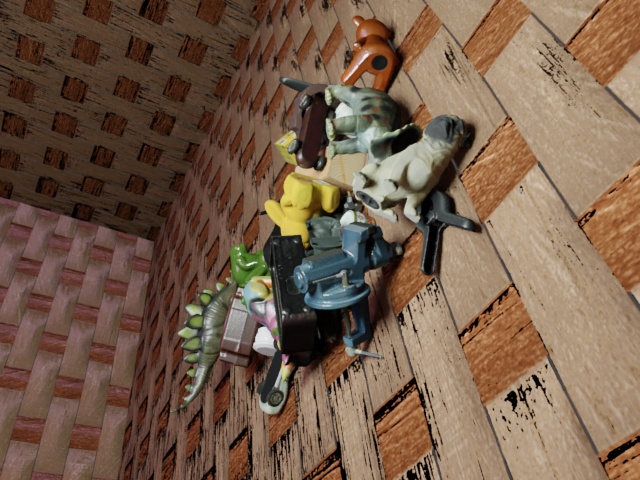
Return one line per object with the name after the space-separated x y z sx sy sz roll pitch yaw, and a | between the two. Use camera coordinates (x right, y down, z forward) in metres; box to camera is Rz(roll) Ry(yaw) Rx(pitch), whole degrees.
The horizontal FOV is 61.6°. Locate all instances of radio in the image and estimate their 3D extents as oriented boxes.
-0.060 0.106 1.115 0.131 0.073 0.230 97 164 -51 | radio

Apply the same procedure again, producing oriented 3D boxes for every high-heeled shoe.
-0.082 0.002 1.481 0.086 0.145 0.248 -23 81 57 | high-heeled shoe

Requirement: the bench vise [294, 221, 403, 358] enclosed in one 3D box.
0.062 0.093 0.987 0.129 0.223 0.240 8 113 49 | bench vise

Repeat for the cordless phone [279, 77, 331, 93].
-0.039 -0.417 1.507 0.147 0.184 0.088 42 116 64 | cordless phone

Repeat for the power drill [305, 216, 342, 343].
0.012 0.070 1.128 0.232 0.086 0.207 -104 8 -50 | power drill

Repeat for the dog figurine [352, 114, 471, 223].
0.159 -0.137 0.954 0.173 0.121 0.190 19 65 47 | dog figurine

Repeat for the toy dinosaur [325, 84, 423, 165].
0.107 -0.250 1.124 0.405 0.192 0.131 -89 -3 -47 | toy dinosaur

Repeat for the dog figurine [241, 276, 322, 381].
-0.089 0.194 1.191 0.108 0.192 0.219 101 175 -47 | dog figurine

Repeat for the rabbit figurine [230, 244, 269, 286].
-0.178 0.070 1.542 0.170 0.121 0.159 -27 43 38 | rabbit figurine

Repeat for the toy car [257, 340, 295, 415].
-0.092 0.305 1.262 0.074 0.056 0.201 12 81 59 | toy car

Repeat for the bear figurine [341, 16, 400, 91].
0.116 -0.444 1.283 0.132 0.120 0.196 -59 25 33 | bear figurine

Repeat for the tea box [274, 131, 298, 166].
-0.027 -0.277 1.430 0.169 0.068 0.098 -37 24 -7 | tea box

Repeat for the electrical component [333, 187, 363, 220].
0.058 -0.074 1.228 0.078 0.045 0.102 -66 25 8 | electrical component

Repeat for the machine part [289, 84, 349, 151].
0.008 -0.298 1.347 0.056 0.179 0.179 2 75 69 | machine part

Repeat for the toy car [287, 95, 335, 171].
-0.021 -0.251 1.254 0.053 0.089 0.202 -30 43 49 | toy car

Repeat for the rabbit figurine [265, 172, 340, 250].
-0.054 -0.060 1.223 0.163 0.122 0.173 23 112 41 | rabbit figurine

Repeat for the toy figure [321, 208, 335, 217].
-0.029 -0.055 1.359 0.180 0.089 0.082 130 137 -56 | toy figure

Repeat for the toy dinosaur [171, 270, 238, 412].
-0.310 0.273 1.573 0.105 0.198 0.471 -34 42 58 | toy dinosaur

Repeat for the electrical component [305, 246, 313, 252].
-0.003 -0.004 1.274 0.119 0.048 0.075 113 159 -50 | electrical component

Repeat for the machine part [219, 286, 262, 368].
-0.203 0.229 1.428 0.201 0.087 0.201 116 169 -80 | machine part
